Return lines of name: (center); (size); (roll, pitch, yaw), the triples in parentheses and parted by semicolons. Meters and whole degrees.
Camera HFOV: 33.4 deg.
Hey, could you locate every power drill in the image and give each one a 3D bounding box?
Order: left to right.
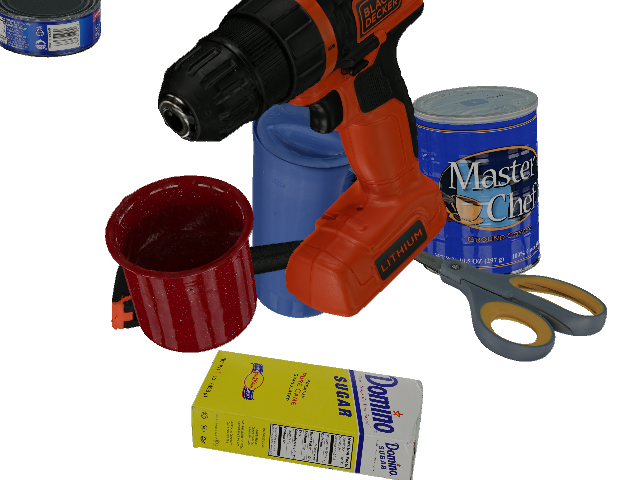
power drill: (0.005, -0.052, 0.545); (0.057, 0.187, 0.184); (25, 52, 34)

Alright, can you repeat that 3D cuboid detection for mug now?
mug: (-0.093, 0.012, 0.697); (0.093, 0.081, 0.117); (-36, 52, -27)

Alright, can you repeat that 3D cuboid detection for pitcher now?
pitcher: (-0.009, -0.026, 1.189); (0.145, 0.243, 0.149); (4, 41, -4)

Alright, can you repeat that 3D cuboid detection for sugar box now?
sugar box: (-0.008, 0.138, 0.858); (0.176, 0.048, 0.093); (5, 25, 7)

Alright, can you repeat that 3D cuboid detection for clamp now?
clamp: (-0.132, 0.019, 1.008); (0.165, 0.036, 0.209); (25, 37, 29)

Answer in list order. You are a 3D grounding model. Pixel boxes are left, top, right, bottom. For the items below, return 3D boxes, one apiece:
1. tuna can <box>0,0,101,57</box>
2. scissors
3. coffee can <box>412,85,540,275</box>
tuna can: (-0.214, -0.176, 0.834); (0.086, 0.034, 0.086); (4, 35, -3)
scissors: (0.090, 0.033, 0.724); (0.202, 0.016, 0.096); (16, 34, 26)
coffee can: (0.132, -0.050, 0.899); (0.103, 0.140, 0.103); (-5, 20, 2)
